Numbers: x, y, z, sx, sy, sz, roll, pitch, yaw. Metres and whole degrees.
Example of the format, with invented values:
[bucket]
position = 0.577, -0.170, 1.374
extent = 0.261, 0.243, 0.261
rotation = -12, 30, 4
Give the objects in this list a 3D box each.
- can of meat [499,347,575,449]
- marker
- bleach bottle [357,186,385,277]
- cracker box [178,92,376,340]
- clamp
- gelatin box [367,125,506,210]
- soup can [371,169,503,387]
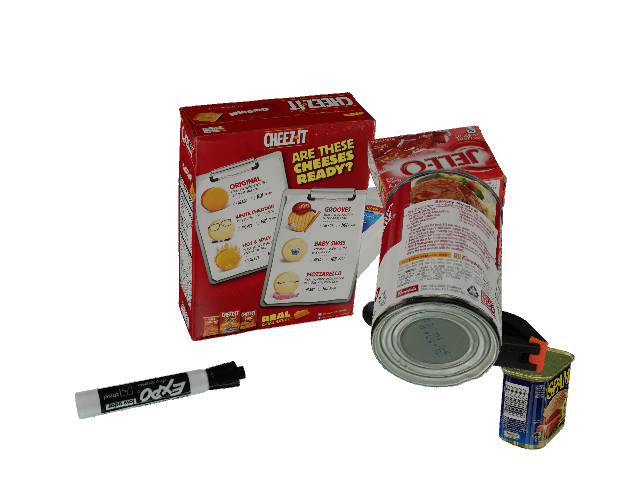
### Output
[can of meat]
position = 0.234, 0.171, 1.164
extent = 0.058, 0.084, 0.101
rotation = 11, 16, 30
[marker]
position = -0.112, 0.105, 0.759
extent = 0.121, 0.020, 0.020
rotation = -10, 3, -16
[bleach bottle]
position = 0.028, -0.005, 1.327
extent = 0.103, 0.068, 0.250
rotation = 15, 36, 26
[cracker box]
position = -0.045, -0.022, 0.976
extent = 0.164, 0.214, 0.072
rotation = -8, 34, -19
[clamp]
position = 0.139, 0.075, 1.007
extent = 0.172, 0.039, 0.120
rotation = 20, 33, 25
[gelatin box]
position = 0.085, -0.051, 0.788
extent = 0.089, 0.030, 0.073
rotation = -8, 37, -5
[soup can]
position = 0.064, 0.020, 0.573
extent = 0.068, 0.068, 0.102
rotation = 0, 43, 10
